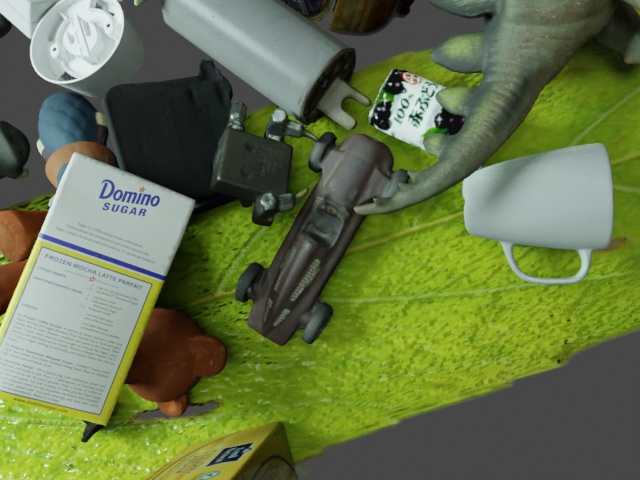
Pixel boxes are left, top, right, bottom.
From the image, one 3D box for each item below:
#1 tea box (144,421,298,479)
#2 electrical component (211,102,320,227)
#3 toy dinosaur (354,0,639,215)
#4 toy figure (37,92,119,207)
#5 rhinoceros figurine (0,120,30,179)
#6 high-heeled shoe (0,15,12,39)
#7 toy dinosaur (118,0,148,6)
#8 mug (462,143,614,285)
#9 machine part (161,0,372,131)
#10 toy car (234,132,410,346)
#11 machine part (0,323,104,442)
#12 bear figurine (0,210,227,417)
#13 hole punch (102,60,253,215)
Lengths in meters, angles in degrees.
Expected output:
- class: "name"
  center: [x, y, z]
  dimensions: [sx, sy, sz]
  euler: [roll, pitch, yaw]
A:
- class: "tea box"
  center: [-0.083, 0.202, 0.410]
  dimensions: [0.098, 0.169, 0.068]
  euler: [-18, 83, 6]
- class: "electrical component"
  center: [-0.047, -0.065, 0.451]
  dimensions: [0.078, 0.045, 0.102]
  euler: [21, 65, -20]
- class: "toy dinosaur"
  center: [0.185, -0.203, 0.417]
  dimensions: [0.199, 0.105, 0.471]
  euler: [22, 75, 18]
- class: "toy figure"
  center: [-0.217, -0.077, 0.488]
  dimensions: [0.064, 0.057, 0.155]
  euler: [-44, 54, 18]
- class: "rhinoceros figurine"
  center: [-0.365, -0.051, 0.512]
  dimensions: [0.190, 0.112, 0.073]
  euler: [-25, 99, 14]
- class: "high-heeled shoe"
  center: [-0.430, -0.152, 0.550]
  dimensions: [0.249, 0.086, 0.145]
  euler: [-5, 101, 4]
- class: "toy dinosaur"
  center: [-0.214, -0.406, 0.461]
  dimensions: [0.192, 0.131, 0.405]
  euler: [-14, 73, 0]
- class: "mug"
  center: [0.172, -0.020, 0.435]
  dimensions: [0.107, 0.081, 0.109]
  euler: [0, 93, 21]
- class: "machine part"
  center: [-0.055, -0.181, 0.480]
  dimensions: [0.243, 0.079, 0.079]
  euler: [39, 93, 12]
- class: "toy car"
  center: [-0.001, -0.001, 0.472]
  dimensions: [0.089, 0.053, 0.202]
  euler: [31, 90, 8]
- class: "machine part"
  center: [-0.250, 0.124, 0.498]
  dimensions: [0.139, 0.084, 0.039]
  euler: [44, 71, 2]
- class: "bear figurine"
  center: [-0.185, 0.071, 0.464]
  dimensions: [0.120, 0.132, 0.196]
  euler: [-45, 75, 31]
- class: "hole punch"
  center: [-0.128, -0.078, 0.491]
  dimensions: [0.116, 0.092, 0.142]
  euler: [-14, 80, -23]
